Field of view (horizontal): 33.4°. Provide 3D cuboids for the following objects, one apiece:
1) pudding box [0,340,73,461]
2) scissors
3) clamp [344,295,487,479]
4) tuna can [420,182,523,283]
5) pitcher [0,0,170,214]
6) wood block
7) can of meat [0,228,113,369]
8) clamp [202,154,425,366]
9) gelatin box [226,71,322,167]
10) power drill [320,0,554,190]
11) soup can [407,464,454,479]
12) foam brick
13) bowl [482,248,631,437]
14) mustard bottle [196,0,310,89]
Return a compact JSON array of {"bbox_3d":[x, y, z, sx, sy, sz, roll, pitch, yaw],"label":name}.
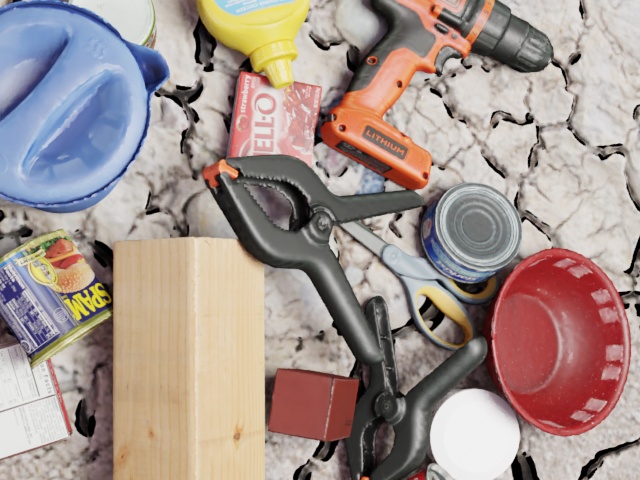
[{"bbox_3d":[-0.267,0.134,0.864,0.113,0.039,0.090,-16,89,-14],"label":"pudding box"},{"bbox_3d":[0.083,0.008,0.951,0.096,0.016,0.202,-38,94,-12],"label":"scissors"},{"bbox_3d":[0.075,0.139,0.904,0.039,0.120,0.171,13,88,-48],"label":"clamp"},{"bbox_3d":[0.134,-0.007,0.941,0.086,0.034,0.086,5,70,-14],"label":"tuna can"},{"bbox_3d":[-0.205,-0.078,0.782,0.149,0.243,0.145,22,83,-9],"label":"pitcher"},{"bbox_3d":[-0.104,0.103,0.855,0.090,0.090,0.206,4,84,-55],"label":"wood block"},{"bbox_3d":[-0.215,0.044,0.847,0.057,0.102,0.084,-35,91,16],"label":"can of meat"},{"bbox_3d":[-0.006,0.001,0.867,0.209,0.036,0.164,24,65,-30],"label":"clamp"},{"bbox_3d":[-0.041,-0.095,0.924,0.073,0.030,0.089,9,85,-10],"label":"gelatin box"},{"bbox_3d":[0.097,-0.142,0.942,0.184,0.057,0.187,27,80,-6],"label":"power drill"},{"bbox_3d":[0.069,0.240,0.890,0.102,0.068,0.068,-34,94,18],"label":"soup can"},{"bbox_3d":[-0.005,0.137,0.887,0.051,0.078,0.053,8,84,18],"label":"foam brick"},{"bbox_3d":[0.196,0.090,0.934,0.161,0.055,0.162,5,81,-31],"label":"bowl"},{"bbox_3d":[-0.061,-0.220,0.904,0.096,0.058,0.191,-17,84,-17],"label":"mustard bottle"}]
